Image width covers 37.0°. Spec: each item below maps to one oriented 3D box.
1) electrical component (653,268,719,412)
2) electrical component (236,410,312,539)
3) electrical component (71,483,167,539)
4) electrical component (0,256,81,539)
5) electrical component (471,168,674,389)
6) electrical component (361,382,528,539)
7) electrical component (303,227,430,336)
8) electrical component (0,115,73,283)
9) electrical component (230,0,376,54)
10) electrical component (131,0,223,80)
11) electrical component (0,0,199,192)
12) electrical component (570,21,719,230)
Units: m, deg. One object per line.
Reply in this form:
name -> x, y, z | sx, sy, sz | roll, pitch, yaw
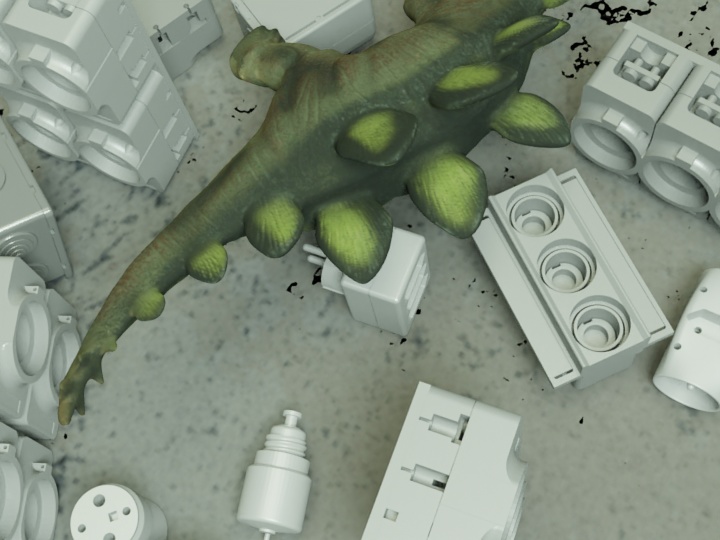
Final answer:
electrical component -> 0.230, 0.050, 0.650 | 0.079, 0.043, 0.077 | 25, 73, 16
electrical component -> -0.049, 0.125, 0.656 | 0.040, 0.040, 0.078 | 8, 69, 10
electrical component -> -0.145, 0.155, 0.648 | 0.045, 0.055, 0.045 | -2, 68, 6
electrical component -> -0.225, 0.095, 0.654 | 0.060, 0.105, 0.186 | 1, 68, 7
electrical component -> 0.127, 0.008, 0.669 | 0.079, 0.063, 0.121 | -24, 67, -3
electrical component -> 0.052, 0.130, 0.582 | 0.062, 0.150, 0.089 | 17, 72, 14
electrical component -> 0.000, 0.000, 0.686 | 0.077, 0.065, 0.047 | 18, 72, 14
electrical component -> -0.237, -0.039, 0.715 | 0.048, 0.099, 0.099 | -26, 67, -18
electrical component -> -0.033, -0.182, 0.766 | 0.096, 0.061, 0.061 | -34, 68, -7
electrical component -> -0.151, -0.173, 0.780 | 0.089, 0.055, 0.050 | -37, 69, -8
electrical component -> -0.186, -0.124, 0.694 | 0.105, 0.186, 0.060 | 21, 72, 15
electrical component -> 0.214, -0.077, 0.678 | 0.150, 0.089, 0.061 | 32, 75, 18
